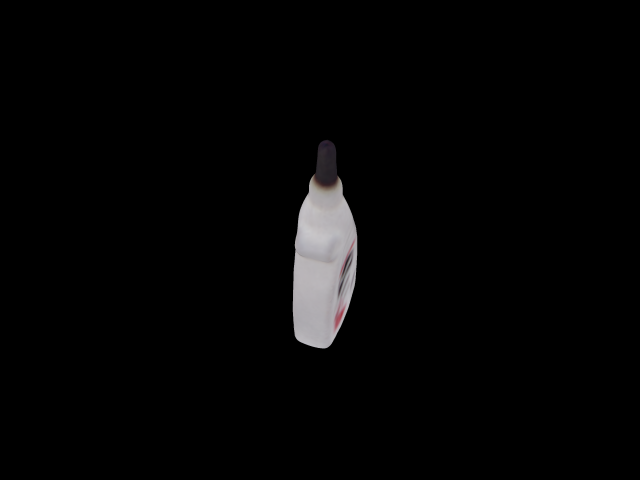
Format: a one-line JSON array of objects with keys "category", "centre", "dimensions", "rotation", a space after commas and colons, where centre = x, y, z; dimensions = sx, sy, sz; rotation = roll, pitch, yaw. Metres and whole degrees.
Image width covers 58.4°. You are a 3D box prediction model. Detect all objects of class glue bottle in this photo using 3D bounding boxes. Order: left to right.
[{"category": "glue bottle", "centre": [0.004, 0.001, 0.400], "dimensions": [0.037, 0.173, 0.078], "rotation": [12, 50, 10]}]
